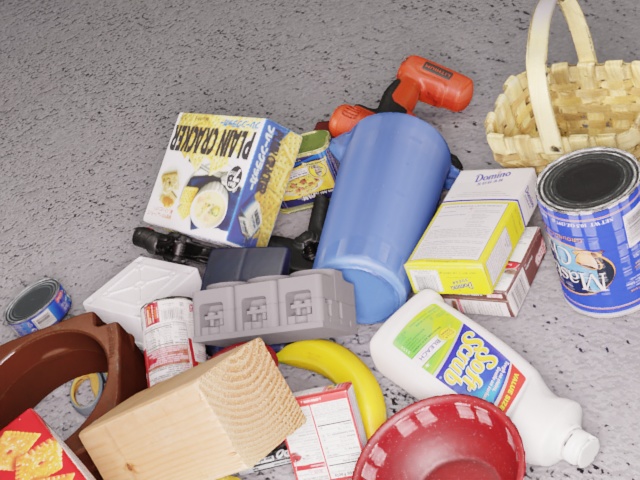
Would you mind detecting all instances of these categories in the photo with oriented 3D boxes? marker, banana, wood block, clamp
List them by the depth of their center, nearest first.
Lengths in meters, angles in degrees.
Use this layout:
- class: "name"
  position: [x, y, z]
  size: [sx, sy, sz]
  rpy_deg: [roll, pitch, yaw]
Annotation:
- class: "wood block"
  position: [-0.123, 0.175, 0.997]
  size: [0.207, 0.091, 0.090]
  rpy_deg: [-28, 3, 43]
- class: "marker"
  position: [-0.024, 0.211, 1.058]
  size: [0.121, 0.020, 0.020]
  rpy_deg: [-15, 36, 12]
- class: "banana"
  position: [0.018, 0.147, 1.108]
  size: [0.069, 0.037, 0.198]
  rpy_deg: [-53, 40, -9]
- class: "clamp"
  position: [-0.009, 0.002, 1.308]
  size: [0.120, 0.039, 0.172]
  rpy_deg: [-39, 40, -12]
- class: "clamp"
  position: [-0.169, 0.013, 1.346]
  size: [0.210, 0.164, 0.036]
  rpy_deg: [13, 86, 64]

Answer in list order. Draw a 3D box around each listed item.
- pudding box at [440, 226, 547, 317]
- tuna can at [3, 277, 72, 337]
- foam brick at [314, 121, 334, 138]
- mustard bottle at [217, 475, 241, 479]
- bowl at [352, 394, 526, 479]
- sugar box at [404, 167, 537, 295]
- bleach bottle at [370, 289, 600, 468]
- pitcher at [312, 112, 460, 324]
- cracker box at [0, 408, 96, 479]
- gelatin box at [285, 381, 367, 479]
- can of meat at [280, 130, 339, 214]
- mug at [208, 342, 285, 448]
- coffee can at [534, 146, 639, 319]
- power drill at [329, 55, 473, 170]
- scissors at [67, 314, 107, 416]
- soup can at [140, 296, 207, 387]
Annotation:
- class: "pudding box"
  position: [0.185, 0.031, 1.156]
  size: [0.090, 0.039, 0.113]
  rpy_deg: [1, 40, 34]
- class: "tuna can"
  position: [-0.368, 0.090, 1.395]
  size: [0.086, 0.033, 0.086]
  rpy_deg: [-23, 31, 14]
- class: "foam brick"
  position: [0.033, -0.130, 1.443]
  size: [0.078, 0.053, 0.051]
  rpy_deg: [-8, 38, 24]
- class: "mustard bottle"
  position: [-0.070, 0.264, 0.947]
  size: [0.058, 0.096, 0.192]
  rpy_deg: [-35, 33, -9]
- class: "bowl"
  position: [0.110, 0.216, 0.929]
  size: [0.162, 0.055, 0.162]
  rpy_deg: [-19, 43, 19]
- class: "sugar box"
  position: [0.168, -0.012, 1.149]
  size: [0.093, 0.048, 0.176]
  rpy_deg: [0, 35, 34]
- class: "bleach bottle"
  position: [0.162, 0.137, 1.012]
  size: [0.102, 0.068, 0.251]
  rpy_deg: [-40, 40, -19]
- class: "pitcher"
  position: [0.078, -0.021, 1.224]
  size: [0.149, 0.145, 0.242]
  rpy_deg: [-16, 38, 32]
- class: "cracker box"
  position: [-0.210, 0.269, 0.965]
  size: [0.072, 0.164, 0.214]
  rpy_deg: [-38, 37, -16]
- class: "gelatin box"
  position: [0.005, 0.185, 1.016]
  size: [0.073, 0.089, 0.030]
  rpy_deg: [-13, 8, 16]
- class: "can of meat"
  position: [-0.020, -0.090, 1.393]
  size: [0.102, 0.084, 0.057]
  rpy_deg: [-13, 36, 15]
- class: "mug"
  position: [-0.063, 0.167, 1.084]
  size: [0.117, 0.081, 0.093]
  rpy_deg: [11, 48, 40]
- class: "coffee can"
  position: [0.279, -0.007, 1.061]
  size: [0.103, 0.140, 0.103]
  rpy_deg: [-16, 36, 12]
- class: "power drill"
  position: [0.129, -0.158, 1.390]
  size: [0.184, 0.057, 0.187]
  rpy_deg: [27, 46, 15]
- class: "scissors"
  position: [-0.267, 0.136, 1.301]
  size: [0.096, 0.016, 0.202]
  rpy_deg: [-20, 35, 3]
- class: "soup can"
  position: [-0.161, 0.121, 1.177]
  size: [0.068, 0.068, 0.102]
  rpy_deg: [-16, 66, 12]
